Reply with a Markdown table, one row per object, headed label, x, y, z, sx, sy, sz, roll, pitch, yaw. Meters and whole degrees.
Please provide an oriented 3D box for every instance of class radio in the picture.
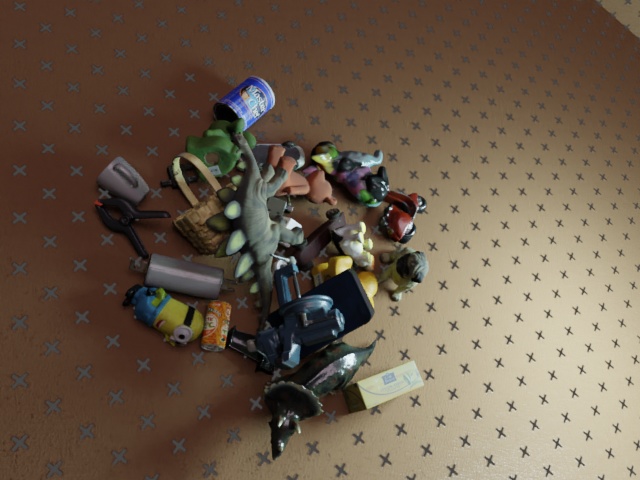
| label | x | y | z | sx | sy | sz | roll | pitch | yaw |
| --- | --- | --- | --- | --- | --- | --- | --- | --- | --- |
| radio | 0.007 | 0.175 | 1.255 | 0.230 | 0.073 | 0.131 | -31 | 84 | 11 |

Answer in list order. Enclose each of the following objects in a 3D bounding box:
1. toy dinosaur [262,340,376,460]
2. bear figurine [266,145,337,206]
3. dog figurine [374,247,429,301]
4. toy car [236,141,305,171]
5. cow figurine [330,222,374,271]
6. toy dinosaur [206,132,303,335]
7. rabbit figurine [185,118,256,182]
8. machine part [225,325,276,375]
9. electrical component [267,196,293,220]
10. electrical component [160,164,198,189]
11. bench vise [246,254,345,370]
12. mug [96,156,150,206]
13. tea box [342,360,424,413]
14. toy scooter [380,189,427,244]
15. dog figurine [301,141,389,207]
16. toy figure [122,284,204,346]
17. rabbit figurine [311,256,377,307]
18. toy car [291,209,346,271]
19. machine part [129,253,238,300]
| label | x | y | z | sx | sy | sz | roll | pitch | yaw |
| --- | --- | --- | --- | --- | --- | --- | --- | --- | --- |
| toy dinosaur | 0.012 | 0.303 | 1.206 | 0.405 | 0.192 | 0.131 | -34 | 86 | -29 |
| bear figurine | -0.043 | -0.160 | 1.400 | 0.196 | 0.131 | 0.120 | 4 | 29 | -26 |
| dog figurine | 0.242 | 0.059 | 1.407 | 0.121 | 0.190 | 0.172 | 31 | 58 | -8 |
| toy car | -0.137 | -0.223 | 1.448 | 0.202 | 0.056 | 0.073 | -4 | 76 | -23 |
| cow figurine | 0.087 | 0.028 | 1.405 | 0.098 | 0.167 | 0.068 | -6 | 48 | 18 |
| toy dinosaur | -0.148 | -0.010 | 1.229 | 0.198 | 0.105 | 0.470 | -23 | 110 | -31 |
| rabbit figurine | -0.252 | -0.256 | 1.363 | 0.170 | 0.159 | 0.121 | -91 | 157 | -47 |
| machine part | -0.156 | 0.253 | 1.246 | 0.139 | 0.039 | 0.084 | 31 | 65 | -10 |
| electrical component | -0.117 | -0.085 | 1.406 | 0.102 | 0.045 | 0.078 | 13 | 92 | -14 |
| electrical component | -0.357 | -0.162 | 1.347 | 0.094 | 0.021 | 0.063 | -15 | 74 | -26 |
| bench vise | -0.065 | 0.153 | 1.180 | 0.128 | 0.224 | 0.241 | 32 | 39 | -55 |
| mug | -0.450 | -0.136 | 1.254 | 0.107 | 0.109 | 0.081 | 42 | 55 | -17 |
| tea box | 0.151 | 0.354 | 1.297 | 0.170 | 0.098 | 0.068 | -13 | 73 | -25 |
| toy scooter | 0.220 | -0.082 | 1.526 | 0.135 | 0.075 | 0.184 | 34 | 56 | -7 |
| dog figurine | 0.065 | -0.183 | 1.481 | 0.219 | 0.108 | 0.191 | 0 | 66 | -24 |
| toy figure | -0.340 | 0.159 | 1.184 | 0.180 | 0.082 | 0.089 | 35 | 61 | -2 |
| rabbit figurine | 0.085 | 0.120 | 1.363 | 0.173 | 0.122 | 0.162 | 3 | 59 | -42 |
| toy car | -0.003 | -0.004 | 1.396 | 0.202 | 0.053 | 0.089 | -44 | 132 | -32 |
| machine part | -0.311 | 0.085 | 1.230 | 0.243 | 0.079 | 0.079 | 13 | 64 | -17 |
